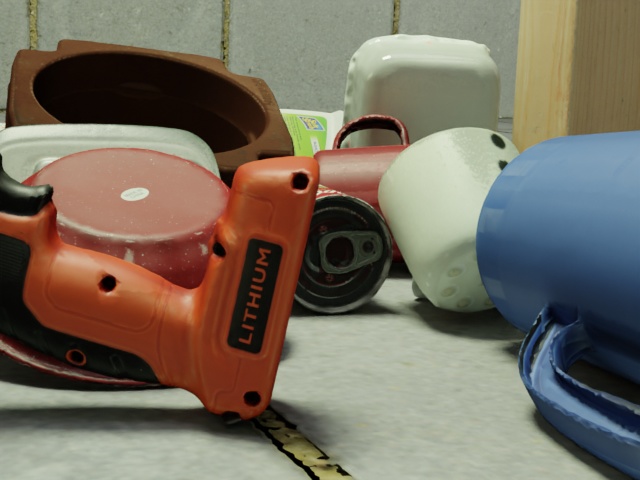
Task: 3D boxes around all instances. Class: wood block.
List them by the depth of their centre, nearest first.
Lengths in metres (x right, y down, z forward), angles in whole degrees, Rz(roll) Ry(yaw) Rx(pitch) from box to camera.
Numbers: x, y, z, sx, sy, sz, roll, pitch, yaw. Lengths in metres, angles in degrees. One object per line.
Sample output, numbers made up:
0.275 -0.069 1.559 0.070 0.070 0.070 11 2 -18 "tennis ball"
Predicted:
0.205 -0.090 0.810 0.090 0.206 0.090 -1 10 -16 "wood block"

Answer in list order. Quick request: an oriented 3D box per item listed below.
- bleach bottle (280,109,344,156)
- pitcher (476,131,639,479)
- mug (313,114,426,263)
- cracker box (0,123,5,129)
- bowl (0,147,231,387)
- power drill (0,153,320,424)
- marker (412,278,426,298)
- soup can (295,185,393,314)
-0.040 -0.073 0.973 0.250 0.102 0.068 -1 -32 -16 "bleach bottle"
0.157 0.017 0.445 0.149 0.145 0.243 12 2 -21 "pitcher"
0.037 -0.035 0.748 0.081 0.117 0.093 -3 -20 3 "mug"
-0.314 -0.076 1.044 0.213 0.072 0.164 0 10 -16 "cracker box"
-0.091 0.000 0.509 0.162 0.055 0.162 7 30 -4 "bowl"
-0.098 -0.013 0.414 0.187 0.184 0.057 11 9 -1 "power drill"
0.114 0.031 0.629 0.121 0.020 0.020 6 10 24 "marker"
-0.004 0.001 0.645 0.068 0.068 0.102 -1 9 -15 "soup can"
